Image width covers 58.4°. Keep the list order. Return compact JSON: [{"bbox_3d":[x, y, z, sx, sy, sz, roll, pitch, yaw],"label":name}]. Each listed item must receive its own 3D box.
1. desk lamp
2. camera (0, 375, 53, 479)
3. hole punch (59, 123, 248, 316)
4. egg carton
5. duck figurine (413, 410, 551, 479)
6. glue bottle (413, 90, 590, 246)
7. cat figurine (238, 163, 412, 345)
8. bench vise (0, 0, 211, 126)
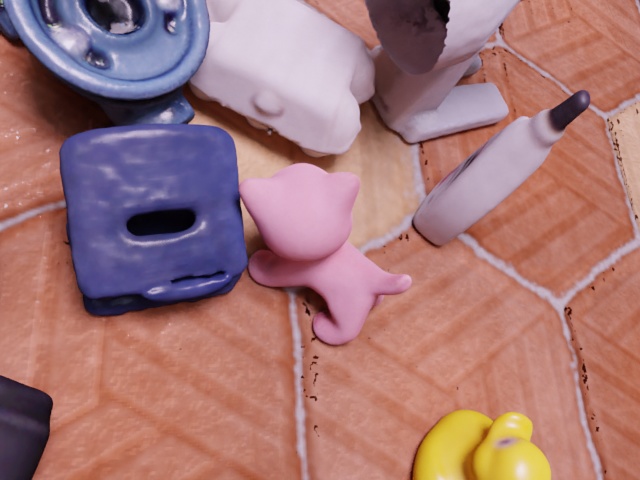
[{"bbox_3d":[0.110,-0.176,0.445,0.204,0.213,0.118,-18,76,-28],"label":"desk lamp"},{"bbox_3d":[-0.163,0.134,0.262,0.143,0.100,0.137,21,62,-13],"label":"camera"},{"bbox_3d":[-0.099,-0.012,0.357,0.109,0.091,0.101,-9,72,-26],"label":"hole punch"},{"bbox_3d":[-0.031,-0.132,0.451,0.150,0.069,0.107,25,61,-11],"label":"egg carton"},{"bbox_3d":[0.111,0.160,0.375,0.077,0.086,0.105,29,60,-9],"label":"duck figurine"},{"bbox_3d":[0.136,-0.058,0.428,0.037,0.173,0.078,39,59,-3],"label":"glue bottle"},{"bbox_3d":[0.003,0.001,0.379,0.128,0.117,0.067,39,59,-3],"label":"cat figurine"},{"bbox_3d":[-0.150,-0.169,0.329,0.207,0.219,0.121,32,60,-7],"label":"bench vise"}]
